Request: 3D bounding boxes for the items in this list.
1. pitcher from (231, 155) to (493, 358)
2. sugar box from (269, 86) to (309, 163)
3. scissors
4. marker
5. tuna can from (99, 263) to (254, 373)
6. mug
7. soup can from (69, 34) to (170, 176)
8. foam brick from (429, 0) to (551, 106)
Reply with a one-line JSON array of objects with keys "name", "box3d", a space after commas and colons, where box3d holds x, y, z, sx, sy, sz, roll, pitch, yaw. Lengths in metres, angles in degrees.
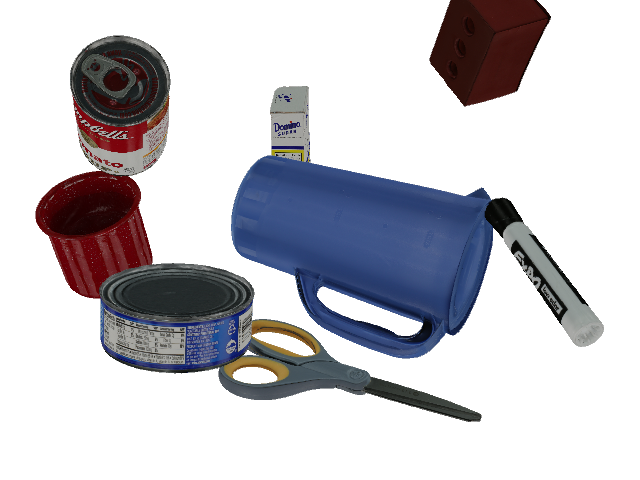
[{"name": "pitcher", "box3d": [0.036, 0.005, 1.034, 0.243, 0.145, 0.149, 16, 22, 19]}, {"name": "sugar box", "box3d": [-0.034, -0.081, 1.236, 0.048, 0.176, 0.093, -2, 26, 3]}, {"name": "scissors", "box3d": [0.009, 0.110, 0.788, 0.202, 0.016, 0.096, 24, 39, 34]}, {"name": "marker", "box3d": [0.128, 0.014, 0.625, 0.020, 0.020, 0.121, 0, 38, -23]}, {"name": "tuna can", "box3d": [-0.080, 0.042, 0.598, 0.086, 0.034, 0.086, 3, 18, -1]}, {"name": "mug", "box3d": [-0.199, -0.010, 0.963, 0.093, 0.081, 0.117, -9, 41, 0]}, {"name": "soup can", "box3d": [-0.144, -0.095, 0.774, 0.068, 0.068, 0.102, 0, -17, -9]}, {"name": "foam brick", "box3d": [0.121, -0.145, 0.773, 0.051, 0.053, 0.078, -20, -29, -24]}]
